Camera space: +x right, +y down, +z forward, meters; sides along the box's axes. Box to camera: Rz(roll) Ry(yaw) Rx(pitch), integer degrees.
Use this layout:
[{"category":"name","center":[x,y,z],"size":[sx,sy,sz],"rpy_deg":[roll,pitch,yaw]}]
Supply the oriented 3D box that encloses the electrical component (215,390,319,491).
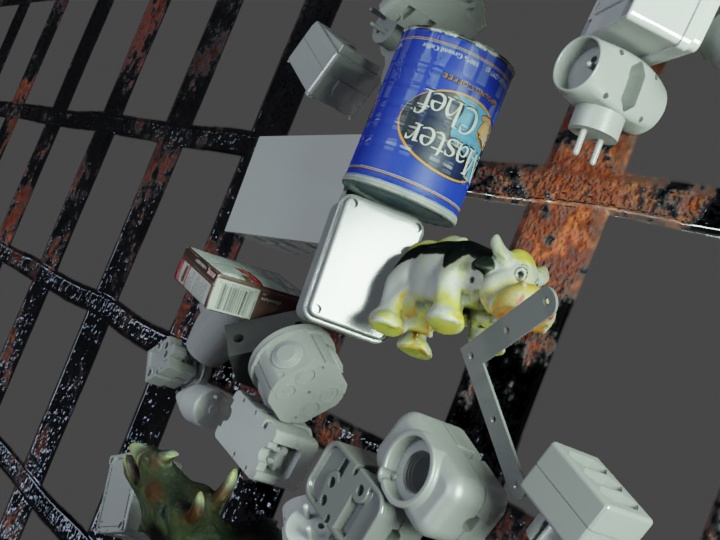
[{"category":"electrical component","center":[-0.081,0.153,0.965],"size":[0.089,0.056,0.050],"rpy_deg":[34,98,55]}]

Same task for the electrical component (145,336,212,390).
[{"category":"electrical component","center":[-0.191,0.102,1.140],"size":[0.066,0.055,0.048],"rpy_deg":[-32,47,39]}]

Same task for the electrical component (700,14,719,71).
[{"category":"electrical component","center":[0.258,-0.141,0.707],"size":[0.040,0.040,0.078],"rpy_deg":[-52,37,18]}]

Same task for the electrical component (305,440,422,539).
[{"category":"electrical component","center":[0.008,0.179,0.828],"size":[0.053,0.059,0.095],"rpy_deg":[-60,35,8]}]

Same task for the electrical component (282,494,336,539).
[{"category":"electrical component","center":[-0.040,0.215,0.861],"size":[0.079,0.044,0.077],"rpy_deg":[85,176,-50]}]

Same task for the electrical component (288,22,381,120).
[{"category":"electrical component","center":[-0.027,-0.212,1.107],"size":[0.061,0.062,0.096],"rpy_deg":[-51,37,20]}]

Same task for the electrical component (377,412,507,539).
[{"category":"electrical component","center":[0.055,0.151,0.784],"size":[0.053,0.059,0.095],"rpy_deg":[-55,36,15]}]

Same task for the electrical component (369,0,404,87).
[{"category":"electrical component","center":[0.037,-0.224,1.019],"size":[0.052,0.074,0.138],"rpy_deg":[-32,47,39]}]

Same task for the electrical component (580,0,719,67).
[{"category":"electrical component","center":[0.214,-0.205,0.755],"size":[0.108,0.056,0.109],"rpy_deg":[-65,7,1]}]

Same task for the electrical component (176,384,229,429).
[{"category":"electrical component","center":[-0.166,0.137,1.100],"size":[0.078,0.040,0.040],"rpy_deg":[9,77,54]}]

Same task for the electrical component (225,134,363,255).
[{"category":"electrical component","center":[-0.046,-0.070,1.048],"size":[0.186,0.060,0.105],"rpy_deg":[9,77,54]}]

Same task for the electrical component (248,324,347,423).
[{"category":"electrical component","center":[-0.054,0.091,0.947],"size":[0.080,0.080,0.051],"rpy_deg":[-51,42,20]}]

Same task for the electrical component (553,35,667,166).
[{"category":"electrical component","center":[0.174,-0.115,0.771],"size":[0.043,0.077,0.079],"rpy_deg":[15,83,55]}]

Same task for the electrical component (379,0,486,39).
[{"category":"electrical component","center":[0.069,-0.245,0.977],"size":[0.056,0.089,0.050],"rpy_deg":[-32,47,39]}]

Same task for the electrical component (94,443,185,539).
[{"category":"electrical component","center":[-0.222,0.227,1.102],"size":[0.062,0.061,0.096],"rpy_deg":[-17,57,47]}]

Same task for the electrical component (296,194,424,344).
[{"category":"electrical component","center":[0.000,0.000,0.919],"size":[0.057,0.078,0.113],"rpy_deg":[164,125,-76]}]

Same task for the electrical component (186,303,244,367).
[{"category":"electrical component","center":[-0.147,0.048,1.125],"size":[0.077,0.043,0.079],"rpy_deg":[-51,37,20]}]

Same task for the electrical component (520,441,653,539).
[{"category":"electrical component","center":[0.132,0.163,0.685],"size":[0.076,0.047,0.065],"rpy_deg":[-56,36,14]}]
